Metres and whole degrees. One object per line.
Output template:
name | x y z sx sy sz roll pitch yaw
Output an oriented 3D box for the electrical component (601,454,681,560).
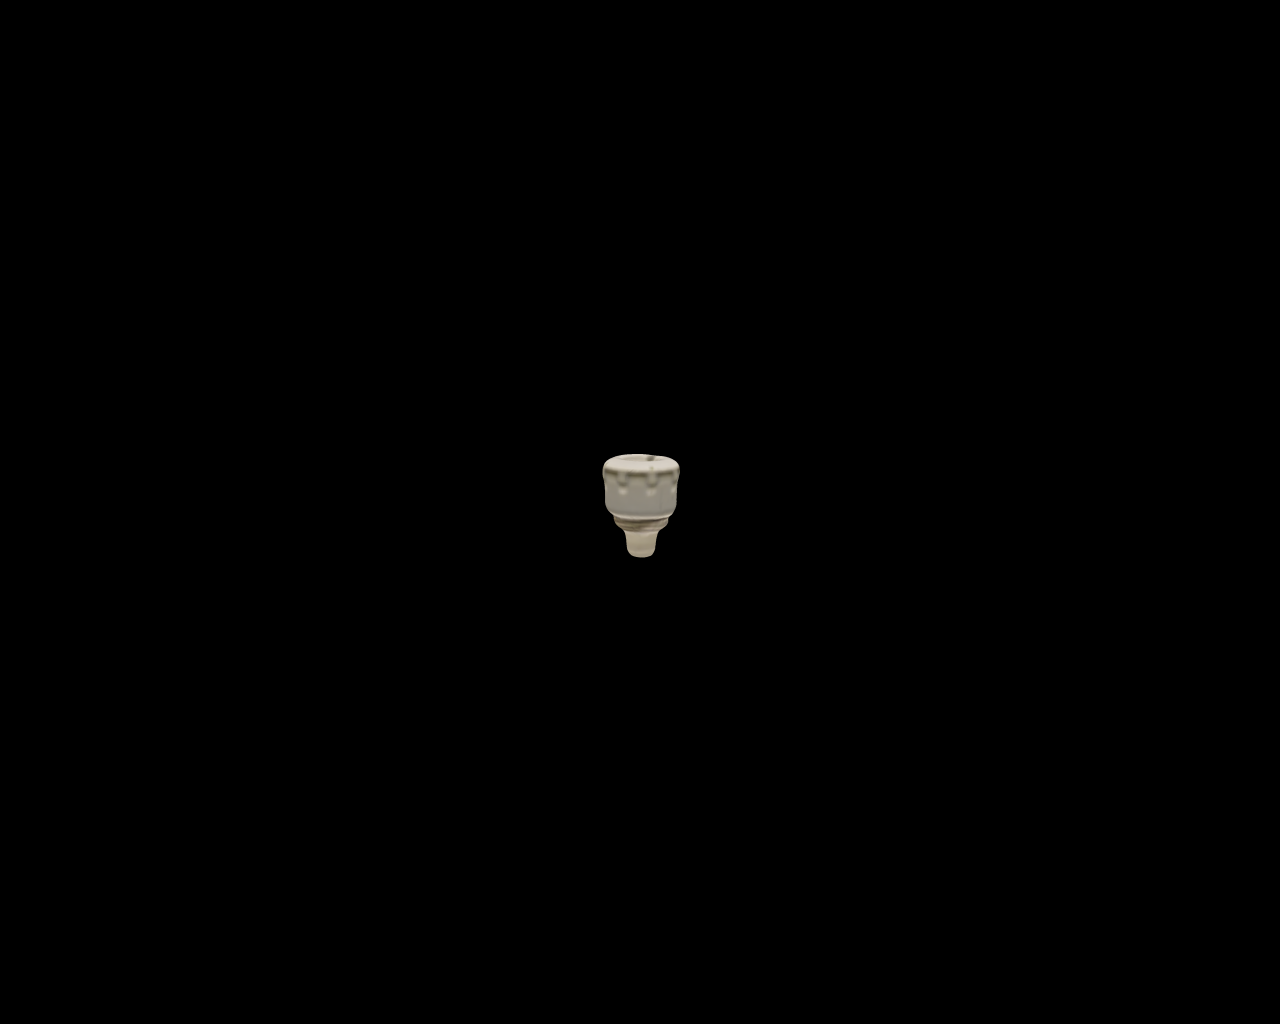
electrical component | 0.001 -0.003 0.650 0.048 0.062 0.048 0 11 0
